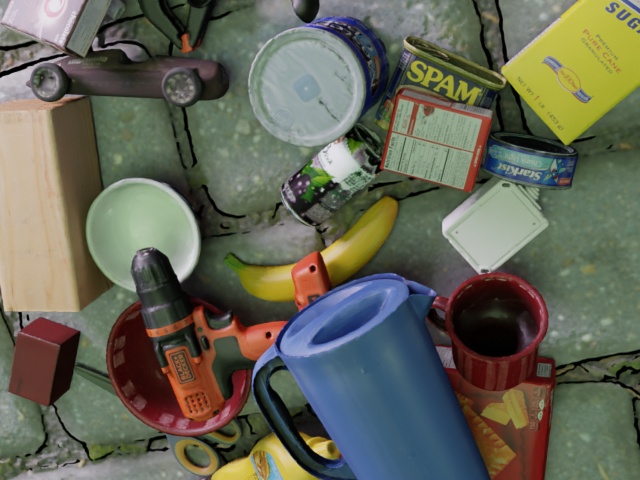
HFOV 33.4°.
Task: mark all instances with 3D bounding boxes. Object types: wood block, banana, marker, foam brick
[{"bbox_3d":[-0.282,-0.038,1.098,0.090,0.090,0.206,-1,106,14],"label":"wood block"},{"bbox_3d":[-0.003,0.019,1.078,0.198,0.037,0.069,-20,102,18],"label":"banana"},{"bbox_3d":[-0.246,-0.262,1.062,0.121,0.020,0.020,37,111,1],"label":"marker"},{"bbox_3d":[-0.304,0.133,1.175,0.053,0.051,0.078,19,109,8],"label":"foam brick"}]

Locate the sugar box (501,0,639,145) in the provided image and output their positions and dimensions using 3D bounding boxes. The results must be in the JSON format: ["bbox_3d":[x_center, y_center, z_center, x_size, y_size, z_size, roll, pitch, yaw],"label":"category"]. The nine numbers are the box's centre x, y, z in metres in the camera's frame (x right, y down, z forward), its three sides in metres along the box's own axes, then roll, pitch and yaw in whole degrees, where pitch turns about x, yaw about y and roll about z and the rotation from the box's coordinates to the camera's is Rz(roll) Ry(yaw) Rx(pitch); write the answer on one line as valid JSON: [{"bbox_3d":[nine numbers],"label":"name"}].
[{"bbox_3d":[0.258,-0.176,0.949,0.176,0.048,0.093,-42,94,19],"label":"sugar box"}]

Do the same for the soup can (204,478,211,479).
[{"bbox_3d":[-0.150,0.315,1.185,0.102,0.068,0.068,-30,97,18],"label":"soup can"}]

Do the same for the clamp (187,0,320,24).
[{"bbox_3d":[-0.040,-0.293,0.963,0.165,0.036,0.210,10,80,41],"label":"clamp"}]

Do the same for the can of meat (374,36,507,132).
[{"bbox_3d":[0.110,-0.131,0.997,0.102,0.057,0.084,25,112,5],"label":"can of meat"}]

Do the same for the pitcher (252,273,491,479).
[{"bbox_3d":[0.058,0.166,0.977,0.149,0.144,0.243,-7,116,49],"label":"pitcher"}]

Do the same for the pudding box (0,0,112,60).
[{"bbox_3d":[-0.241,-0.238,1.015,0.090,0.039,0.113,24,92,28],"label":"pudding box"}]

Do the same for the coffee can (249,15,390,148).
[{"bbox_3d":[0.003,-0.148,0.972,0.103,0.140,0.103,4,107,12],"label":"coffee can"}]

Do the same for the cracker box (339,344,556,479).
[{"bbox_3d":[0.123,0.194,1.082,0.214,0.072,0.164,6,107,12],"label":"cracker box"}]

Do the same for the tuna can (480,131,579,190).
[{"bbox_3d":[0.192,-0.074,0.979,0.086,0.086,0.034,13,107,9],"label":"tuna can"}]

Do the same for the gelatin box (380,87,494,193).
[{"bbox_3d":[0.105,-0.091,0.966,0.089,0.030,0.073,16,115,9],"label":"gelatin box"}]

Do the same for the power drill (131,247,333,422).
[{"bbox_3d":[-0.078,0.073,1.047,0.188,0.057,0.184,-17,105,8],"label":"power drill"}]

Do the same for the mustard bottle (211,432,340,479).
[{"bbox_3d":[-0.037,0.249,1.104,0.096,0.058,0.192,57,136,10],"label":"mustard bottle"}]

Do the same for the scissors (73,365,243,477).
[{"bbox_3d":[-0.184,0.205,1.187,0.202,0.016,0.096,12,108,10],"label":"scissors"}]

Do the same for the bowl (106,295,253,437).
[{"bbox_3d":[-0.142,0.124,1.132,0.162,0.055,0.162,4,107,12],"label":"bowl"}]

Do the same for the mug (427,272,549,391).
[{"bbox_3d":[0.153,0.086,1.002,0.117,0.093,0.081,18,152,18],"label":"mug"}]

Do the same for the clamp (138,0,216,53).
[{"bbox_3d":[-0.137,-0.269,1.024,0.120,0.039,0.171,-17,106,23],"label":"clamp"}]
